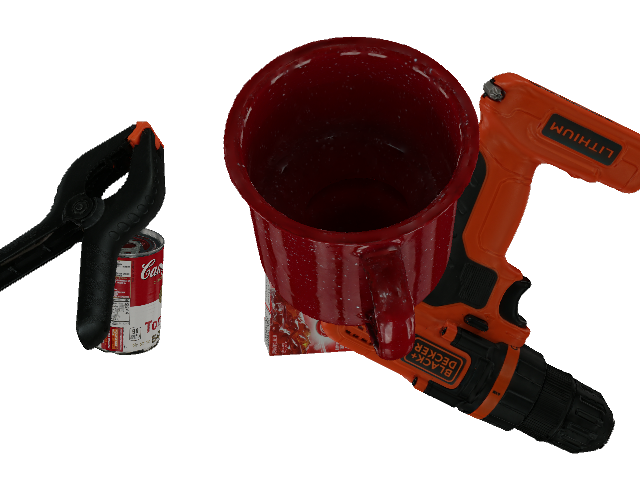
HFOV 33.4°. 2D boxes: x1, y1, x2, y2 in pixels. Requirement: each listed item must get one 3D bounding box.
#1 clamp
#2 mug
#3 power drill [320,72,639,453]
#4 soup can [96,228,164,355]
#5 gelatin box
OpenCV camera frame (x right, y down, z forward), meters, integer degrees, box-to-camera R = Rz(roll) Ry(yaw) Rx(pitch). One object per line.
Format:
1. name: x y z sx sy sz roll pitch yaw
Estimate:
1. clamp: -0.169 -0.010 0.734 0.120 0.171 0.039 12 -31 17
2. mug: 0.016 -0.008 0.413 0.093 0.117 0.081 -15 -30 -6
3. power drill: 0.117 0.015 0.603 0.184 0.188 0.057 26 12 -6
4. soup can: -0.180 0.046 0.983 0.068 0.102 0.068 5 21 -2
5. gelatin box: -0.007 0.048 0.866 0.073 0.089 0.030 -2 21 -11
